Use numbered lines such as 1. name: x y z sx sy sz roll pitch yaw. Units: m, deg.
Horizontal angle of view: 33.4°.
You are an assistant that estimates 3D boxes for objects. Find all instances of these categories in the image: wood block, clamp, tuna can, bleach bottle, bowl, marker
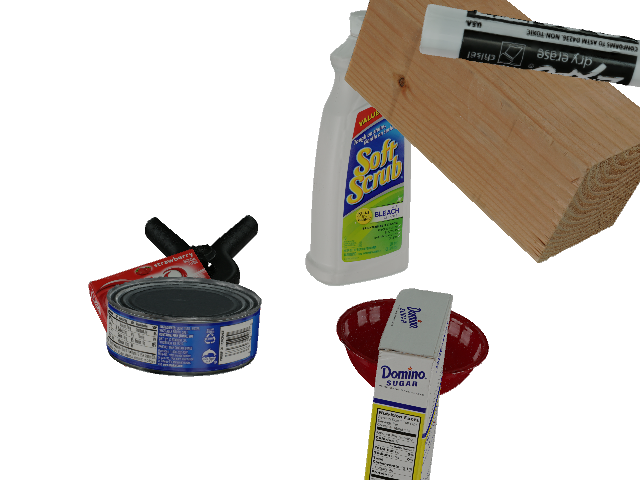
1. wood block: 0.123 -0.095 0.745 0.090 0.091 0.206 -23 57 -35
2. clamp: -0.113 0.020 1.096 0.120 0.039 0.171 -11 35 -8
3. tuna can: -0.077 0.047 0.597 0.086 0.034 0.086 4 12 -1
4. bleach bottle: 0.036 -0.087 1.004 0.102 0.251 0.068 -11 24 -22
5. bowl: 0.095 0.122 1.134 0.162 0.055 0.162 5 24 -2
6. marker: 0.098 -0.070 0.399 0.121 0.020 0.020 10 1 5

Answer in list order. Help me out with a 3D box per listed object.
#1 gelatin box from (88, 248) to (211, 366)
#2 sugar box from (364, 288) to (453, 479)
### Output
1. gelatin box: -0.124 0.050 0.820 0.089 0.030 0.073 -18 46 -21
2. sugar box: 0.060 0.132 0.772 0.048 0.176 0.093 7 26 11
